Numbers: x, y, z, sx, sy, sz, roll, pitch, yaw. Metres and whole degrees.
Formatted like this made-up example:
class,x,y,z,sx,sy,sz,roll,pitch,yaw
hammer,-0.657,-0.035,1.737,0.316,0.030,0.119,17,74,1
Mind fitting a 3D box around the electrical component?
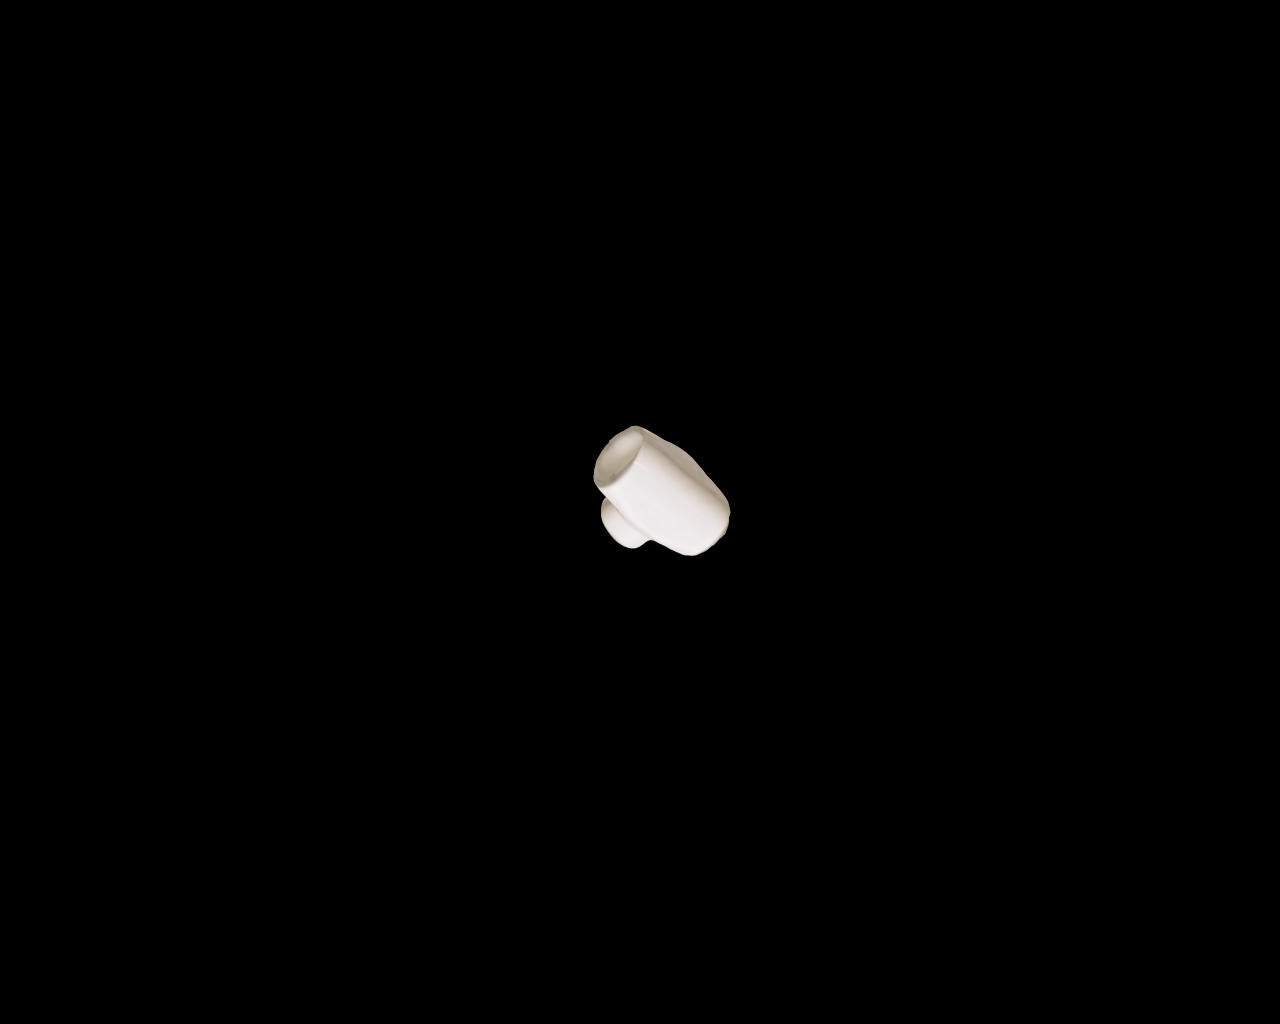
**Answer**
class,x,y,z,sx,sy,sz,roll,pitch,yaw
electrical component,0.001,-0.003,0.650,0.079,0.044,0.077,-36,-58,27
